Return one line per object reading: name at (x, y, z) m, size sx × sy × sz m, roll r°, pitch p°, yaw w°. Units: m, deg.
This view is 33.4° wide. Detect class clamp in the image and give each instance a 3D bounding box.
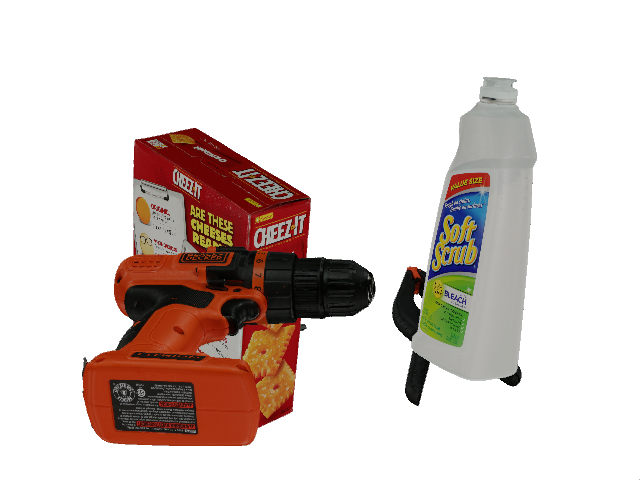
clamp at (0.132, 0.095, 1.096) m, size 0.120 × 0.171 × 0.039 m, roll 2°, pitch -44°, yaw -13°

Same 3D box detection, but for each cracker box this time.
cracker box at (-0.089, 0.032, 0.911) m, size 0.071 × 0.214 × 0.164 m, roll -19°, pitch 37°, yaw -38°

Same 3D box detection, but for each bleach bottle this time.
bleach bottle at (0.135, -0.013, 0.914) m, size 0.068 × 0.251 × 0.103 m, roll -4°, pitch 15°, yaw -29°

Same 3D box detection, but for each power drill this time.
power drill at (-0.061, 0.060, 0.690) m, size 0.184 × 0.057 × 0.187 m, roll -2°, pitch 21°, yaw 8°

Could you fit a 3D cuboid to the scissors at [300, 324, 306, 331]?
scissors at (-0.102, 0.117, 1.186) m, size 0.201 × 0.016 × 0.096 m, roll 3°, pitch 27°, yaw -17°
